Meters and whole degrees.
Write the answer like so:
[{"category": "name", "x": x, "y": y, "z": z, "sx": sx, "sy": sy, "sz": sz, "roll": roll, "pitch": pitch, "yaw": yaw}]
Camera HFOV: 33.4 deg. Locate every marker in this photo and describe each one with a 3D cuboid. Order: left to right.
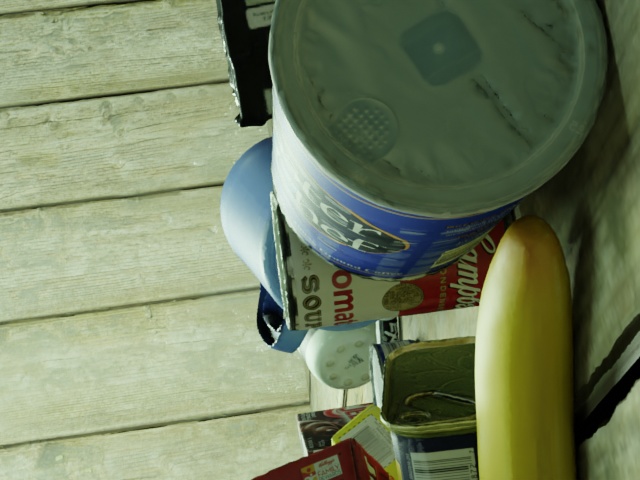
[{"category": "marker", "x": 0.055, "y": 0.077, "z": 0.874, "sx": 0.020, "sy": 0.020, "sz": 0.121, "roll": -105, "pitch": 8, "yaw": -61}]

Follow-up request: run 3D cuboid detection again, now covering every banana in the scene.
[{"category": "banana", "x": 0.083, "y": 0.085, "z": 0.404, "sx": 0.070, "sy": 0.037, "sz": 0.198, "roll": -136, "pitch": 40, "yaw": -79}]

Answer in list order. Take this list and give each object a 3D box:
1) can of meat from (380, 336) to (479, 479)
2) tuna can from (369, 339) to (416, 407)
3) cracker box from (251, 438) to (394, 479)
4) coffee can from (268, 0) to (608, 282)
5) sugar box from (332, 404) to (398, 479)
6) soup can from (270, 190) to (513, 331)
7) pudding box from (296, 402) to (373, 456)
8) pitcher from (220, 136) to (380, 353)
[{"category": "can of meat", "x": 0.063, "y": 0.102, "z": 0.493, "sx": 0.102, "sy": 0.057, "sz": 0.084, "roll": -71, "pitch": -28, "yaw": -75}, {"category": "tuna can", "x": 0.060, "y": 0.117, "z": 0.784, "sx": 0.086, "sy": 0.033, "sz": 0.086, "roll": 172, "pitch": 90, "yaw": -86}, {"category": "cracker box", "x": -0.011, "y": 0.200, "z": 0.572, "sx": 0.213, "sy": 0.164, "sz": 0.072, "roll": 53, "pitch": -164, "yaw": -52}, {"category": "coffee can", "x": 0.033, "y": -0.045, "z": 0.387, "sx": 0.140, "sy": 0.102, "sz": 0.103, "roll": 103, "pitch": 159, "yaw": -79}, {"category": "sugar box", "x": 0.049, "y": 0.189, "z": 0.747, "sx": 0.093, "sy": 0.048, "sz": 0.176, "roll": 48, "pitch": 159, "yaw": 23}, {"category": "soup can", "x": 0.032, "y": 0.003, "z": 0.491, "sx": 0.068, "sy": 0.102, "sz": 0.068, "roll": 173, "pitch": 90, "yaw": -86}, {"category": "pudding box", "x": 0.030, "y": 0.173, "z": 0.915, "sx": 0.113, "sy": 0.090, "sz": 0.039, "roll": -125, "pitch": 26, "yaw": -80}, {"category": "pitcher", "x": -0.005, "y": 0.001, "z": 0.813, "sx": 0.149, "sy": 0.145, "sz": 0.243, "roll": 63, "pitch": 177, "yaw": -12}]
